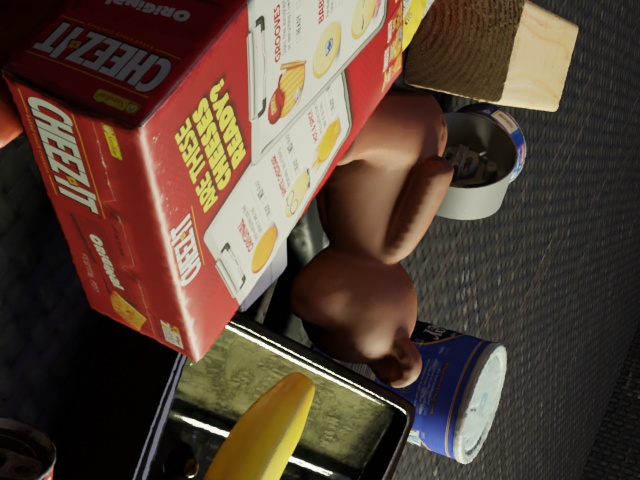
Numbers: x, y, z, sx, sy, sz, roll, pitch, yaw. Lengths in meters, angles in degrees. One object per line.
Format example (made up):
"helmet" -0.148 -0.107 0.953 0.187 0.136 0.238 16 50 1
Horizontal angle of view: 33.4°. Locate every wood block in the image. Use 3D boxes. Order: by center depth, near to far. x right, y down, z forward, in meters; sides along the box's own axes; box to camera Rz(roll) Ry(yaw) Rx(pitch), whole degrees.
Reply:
"wood block" 0.160 -0.171 0.970 0.205 0.091 0.090 -10 114 -65

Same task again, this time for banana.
"banana" -0.046 0.168 0.578 0.069 0.037 0.198 2 100 -51

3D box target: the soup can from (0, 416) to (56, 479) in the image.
"soup can" -0.159 0.142 0.490 0.068 0.069 0.102 -26 128 -60

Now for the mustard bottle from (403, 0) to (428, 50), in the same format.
"mustard bottle" 0.004 -0.163 0.630 0.096 0.058 0.191 -62 155 6

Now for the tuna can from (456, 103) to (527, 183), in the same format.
"tuna can" 0.148 -0.084 1.006 0.033 0.086 0.086 -34 135 -54

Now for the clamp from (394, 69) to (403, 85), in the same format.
"clamp" 0.054 -0.083 0.814 0.120 0.039 0.171 58 35 -57

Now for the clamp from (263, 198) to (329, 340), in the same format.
"clamp" -0.005 0.001 0.780 0.164 0.036 0.210 -42 139 -50

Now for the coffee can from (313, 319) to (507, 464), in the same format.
"coffee can" 0.073 0.116 0.898 0.102 0.140 0.103 -45 143 -48

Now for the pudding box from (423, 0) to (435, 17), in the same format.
"pudding box" 0.077 -0.239 0.808 0.090 0.039 0.113 -57 153 -37

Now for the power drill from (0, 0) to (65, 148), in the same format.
"power drill" -0.137 -0.128 0.377 0.184 0.057 0.188 -51 148 -42

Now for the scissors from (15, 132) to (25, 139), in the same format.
"scissors" -0.113 -0.083 0.513 0.201 0.016 0.096 -4 108 -66

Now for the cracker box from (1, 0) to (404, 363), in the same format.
"cracker box" -0.035 -0.078 0.481 0.213 0.072 0.164 -56 159 -30
